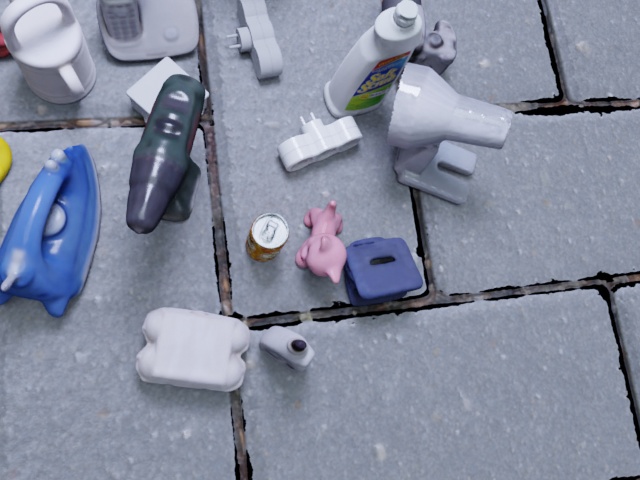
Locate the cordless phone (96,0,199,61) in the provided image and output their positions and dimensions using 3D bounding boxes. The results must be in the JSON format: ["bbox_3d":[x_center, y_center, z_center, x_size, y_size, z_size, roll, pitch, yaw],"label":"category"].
[{"bbox_3d":[-0.254,-0.348,0.837,0.148,0.185,0.094,-14,81,-15],"label":"cordless phone"}]

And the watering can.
[{"bbox_3d":[-0.383,-0.280,0.788,0.173,0.194,0.101,35,73,-3],"label":"watering can"}]

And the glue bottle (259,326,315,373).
[{"bbox_3d":[-0.038,0.147,0.780,0.078,0.173,0.037,38,73,-2],"label":"glue bottle"}]

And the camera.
[{"bbox_3d":[0.159,-0.366,0.977,0.143,0.100,0.137,3,77,-12],"label":"camera"}]

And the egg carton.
[{"bbox_3d":[-0.176,0.153,0.802,0.150,0.069,0.107,9,76,-10],"label":"egg carton"}]

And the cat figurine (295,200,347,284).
[{"bbox_3d":[0.008,0.003,0.851,0.067,0.117,0.128,12,75,-9],"label":"cat figurine"}]

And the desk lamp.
[{"bbox_3d":[0.184,-0.162,0.877,0.203,0.213,0.118,19,74,-7],"label":"desk lamp"}]

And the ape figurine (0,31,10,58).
[{"bbox_3d":[-0.480,-0.311,0.827,0.076,0.092,0.078,-41,88,-17],"label":"ape figurine"}]

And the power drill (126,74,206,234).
[{"bbox_3d":[-0.207,-0.096,0.779,0.076,0.208,0.230,12,75,-9],"label":"power drill"}]

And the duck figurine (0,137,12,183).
[{"bbox_3d":[-0.481,-0.111,0.785,0.077,0.086,0.105,45,73,0],"label":"duck figurine"}]

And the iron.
[{"bbox_3d":[-0.364,-0.034,0.765,0.119,0.141,0.258,12,75,-9],"label":"iron"}]

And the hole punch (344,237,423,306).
[{"bbox_3d":[0.089,0.044,0.874,0.109,0.091,0.101,-10,80,-14],"label":"hole punch"}]
